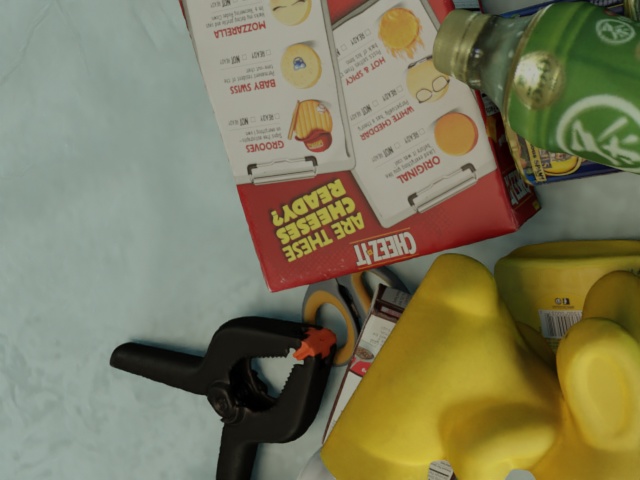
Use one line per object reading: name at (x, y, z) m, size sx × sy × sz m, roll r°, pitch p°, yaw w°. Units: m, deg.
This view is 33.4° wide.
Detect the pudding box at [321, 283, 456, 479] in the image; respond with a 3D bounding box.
pudding box at (0.059, 0.095, 0.674) m, size 0.090 × 0.039 × 0.114 m, roll 21°, pitch 119°, yaw 5°

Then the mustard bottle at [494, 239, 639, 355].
mustard bottle at (0.159, 0.098, 0.612) m, size 0.096 × 0.058 × 0.191 m, roll -2°, pitch 103°, yaw 34°

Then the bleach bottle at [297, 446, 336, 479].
bleach bottle at (0.106, 0.210, 0.679) m, size 0.251 × 0.068 × 0.102 m, roll 12°, pitch 116°, yaw 27°

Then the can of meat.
can of meat at (0.143, -0.083, 0.569) m, size 0.084 × 0.057 × 0.102 m, roll -8°, pitch 100°, yaw 36°

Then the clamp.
clamp at (-0.068, 0.106, 0.767) m, size 0.164 × 0.036 × 0.210 m, roll 51°, pitch 131°, yaw 9°

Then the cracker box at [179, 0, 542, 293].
cracker box at (0.019, -0.093, 0.628) m, size 0.164 × 0.072 × 0.214 m, roll -15°, pitch 95°, yaw 29°

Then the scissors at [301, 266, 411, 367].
scissors at (-0.005, 0.001, 0.713) m, size 0.096 × 0.016 × 0.202 m, roll -38°, pitch 83°, yaw 34°
